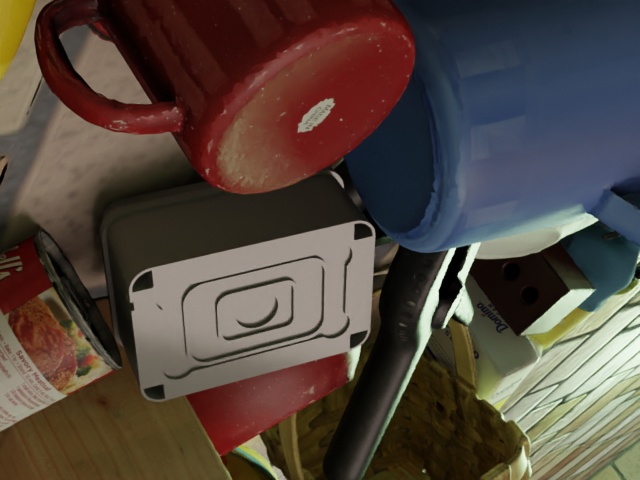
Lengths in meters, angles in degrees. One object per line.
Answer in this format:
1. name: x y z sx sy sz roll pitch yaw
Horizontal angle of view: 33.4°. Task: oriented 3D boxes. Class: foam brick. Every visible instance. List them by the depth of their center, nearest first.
1. foam brick: 0.148 0.023 0.769 0.053 0.078 0.051 -47 153 26

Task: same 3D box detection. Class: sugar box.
1. sugar box: 0.106 0.104 0.857 0.048 0.093 0.176 -22 155 -28

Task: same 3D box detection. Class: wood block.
1. wood block: -0.097 0.140 0.509 0.090 0.206 0.091 -12 149 -41

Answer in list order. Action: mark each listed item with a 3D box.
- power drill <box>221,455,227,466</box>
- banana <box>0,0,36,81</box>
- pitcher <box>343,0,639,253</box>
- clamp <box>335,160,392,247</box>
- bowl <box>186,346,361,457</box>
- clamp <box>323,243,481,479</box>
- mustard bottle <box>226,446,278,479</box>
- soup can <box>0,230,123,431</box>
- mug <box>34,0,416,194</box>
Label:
1. power drill: -0.145 0.206 0.727 0.188 0.057 0.184 -48 -174 13
2. banana: -0.129 -0.050 0.311 0.069 0.037 0.198 10 133 -38
3. pitcher: 0.138 -0.064 0.470 0.242 0.149 0.145 -15 109 -21
4. clamp: -0.004 0.001 0.574 0.171 0.039 0.120 -32 153 0
5. bowl: -0.033 0.080 0.621 0.162 0.055 0.162 -30 173 -4
6. clamp: 0.064 0.028 0.607 0.164 0.036 0.210 -46 156 -44
7. mustard bottle: -0.053 0.197 0.793 0.058 0.096 0.192 -48 -165 -5
8. soup can: -0.144 0.050 0.448 0.102 0.068 0.068 -30 157 -5
9. mug: -0.032 -0.066 0.342 0.117 0.081 0.093 -20 154 -30
